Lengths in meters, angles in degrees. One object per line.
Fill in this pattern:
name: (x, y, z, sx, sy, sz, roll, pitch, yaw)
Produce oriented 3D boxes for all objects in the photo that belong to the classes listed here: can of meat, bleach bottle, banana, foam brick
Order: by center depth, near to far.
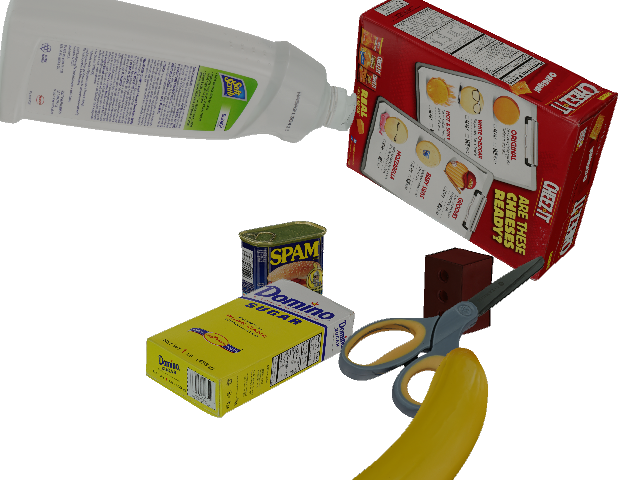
banana: (0.044, 0.118, 0.585, 0.070, 0.037, 0.197, 18, 40, 41)
bleach bottle: (-0.100, -0.112, 0.772, 0.250, 0.068, 0.103, 11, -44, -12)
foam brick: (0.143, 0.052, 1.107, 0.051, 0.078, 0.053, -14, 20, -42)
can of meat: (-0.044, 0.029, 1.239, 0.101, 0.084, 0.058, -11, 20, -35)

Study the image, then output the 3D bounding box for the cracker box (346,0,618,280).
cracker box: (0.126, -0.091, 0.898, 0.214, 0.164, 0.072, 33, 50, 28)

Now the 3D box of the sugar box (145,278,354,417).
sugar box: (-0.060, 0.091, 0.955, 0.093, 0.048, 0.175, 24, 34, 34)

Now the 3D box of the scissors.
scissors: (0.110, 0.071, 0.788, 0.201, 0.016, 0.096, -17, 49, -22)
